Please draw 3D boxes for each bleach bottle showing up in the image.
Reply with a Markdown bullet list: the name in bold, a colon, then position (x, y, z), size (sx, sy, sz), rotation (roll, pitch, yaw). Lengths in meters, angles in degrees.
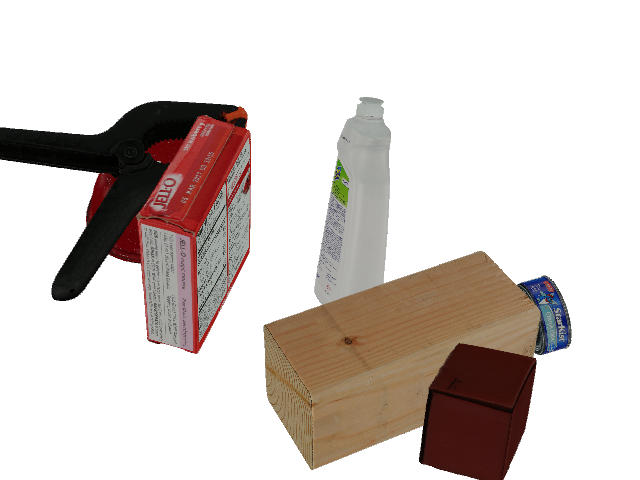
- **bleach bottle**: position (0.046, -0.039, 1.241), size (0.068, 0.251, 0.103), rotation (-1, 21, -22)

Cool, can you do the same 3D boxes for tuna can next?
- **tuna can**: position (0.249, 0.085, 1.204), size (0.033, 0.086, 0.086), rotation (-15, 2, -7)

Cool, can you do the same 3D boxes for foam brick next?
- **foam brick**: position (0.097, 0.104, 0.656), size (0.053, 0.051, 0.078), rotation (11, 20, 19)

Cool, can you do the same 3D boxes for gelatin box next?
- **gelatin box**: position (-0.059, -0.002, 0.507), size (0.030, 0.089, 0.073), rotation (15, 47, 10)

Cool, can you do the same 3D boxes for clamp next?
- **clamp**: position (-0.144, -0.047, 0.808), size (0.209, 0.165, 0.036), rotation (-18, -28, -20)

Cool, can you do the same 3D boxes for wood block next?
- **wood block**: position (0.066, 0.094, 0.876), size (0.205, 0.090, 0.091), rotation (-17, 42, -20)

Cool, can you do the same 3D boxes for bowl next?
- **bowl**: position (-0.153, -0.054, 1.022), size (0.162, 0.162, 0.055), rotation (0, -42, 11)
